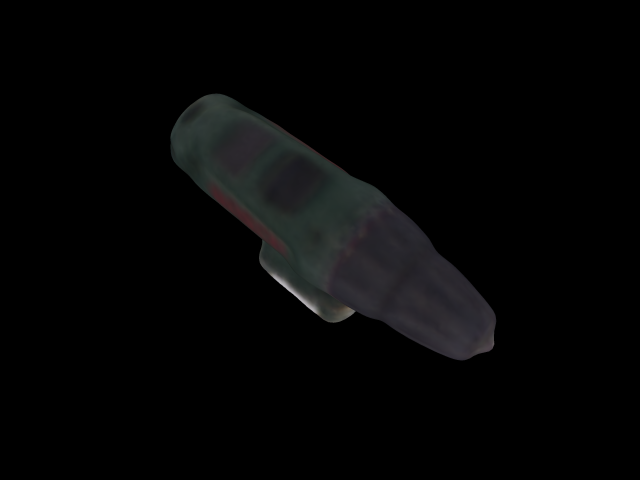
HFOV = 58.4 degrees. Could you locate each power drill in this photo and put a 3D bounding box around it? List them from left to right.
[{"bbox_3d":[0.004,0.001,0.400,0.229,0.208,0.076,38,81,8],"label":"power drill"}]
